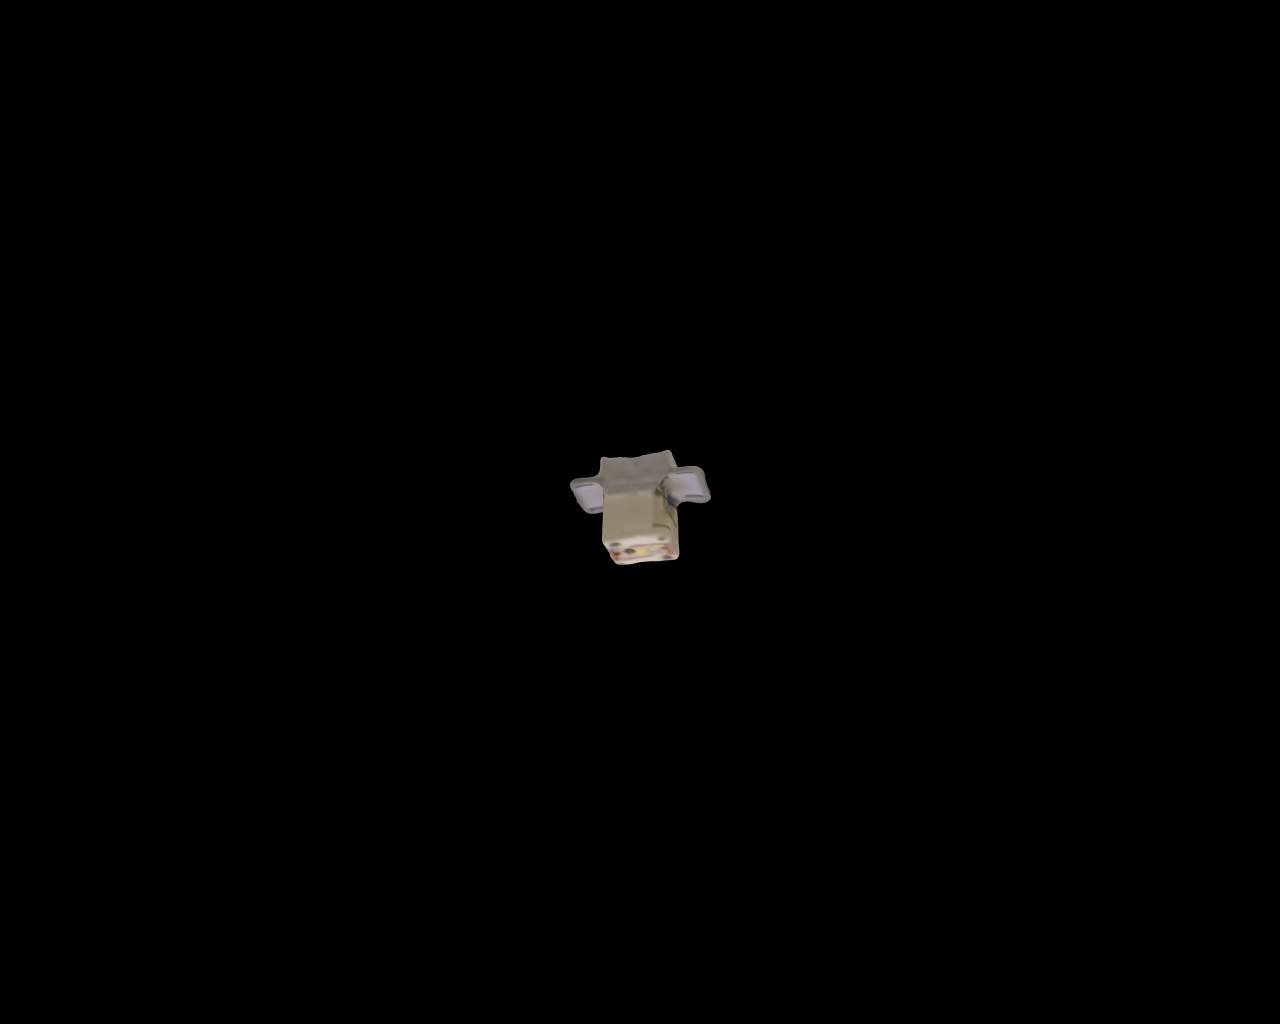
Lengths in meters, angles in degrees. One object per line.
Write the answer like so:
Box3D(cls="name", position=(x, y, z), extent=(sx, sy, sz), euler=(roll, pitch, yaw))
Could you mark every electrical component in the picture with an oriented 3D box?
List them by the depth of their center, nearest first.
Box3D(cls="electrical component", position=(0.001, -0.003, 0.650), extent=(0.081, 0.064, 0.042), euler=(-6, -28, 12))
